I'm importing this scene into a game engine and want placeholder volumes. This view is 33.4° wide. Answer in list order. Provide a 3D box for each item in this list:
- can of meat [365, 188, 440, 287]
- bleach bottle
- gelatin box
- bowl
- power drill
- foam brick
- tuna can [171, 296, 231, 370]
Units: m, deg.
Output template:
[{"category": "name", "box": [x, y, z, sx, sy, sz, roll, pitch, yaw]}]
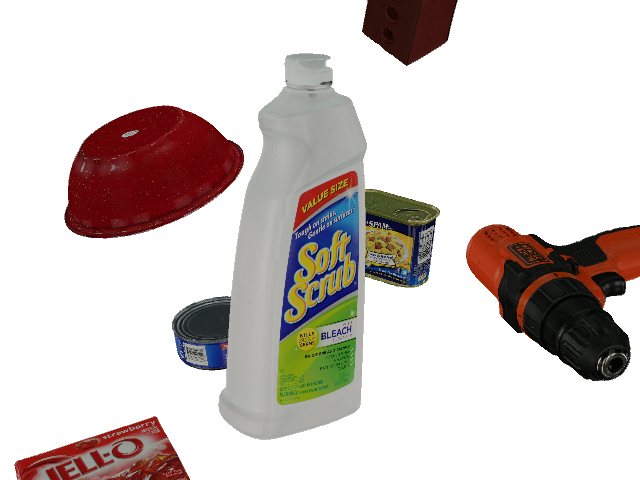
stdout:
[{"category": "can of meat", "box": [0.076, -0.002, 1.183, 0.102, 0.084, 0.057, 17, 26, 27]}, {"category": "bleach bottle", "box": [-0.017, 0.002, 0.721, 0.102, 0.251, 0.068, -10, 21, -33]}, {"category": "gelatin box", "box": [-0.124, 0.142, 0.612, 0.089, 0.030, 0.073, -15, 27, -19]}, {"category": "bowl", "box": [-0.148, -0.068, 0.893, 0.162, 0.055, 0.162, -15, 29, 8]}, {"category": "power drill", "box": [0.218, 0.028, 0.753, 0.187, 0.057, 0.184, -9, 28, -15]}, {"category": "foam brick", "box": [0.072, -0.187, 0.832, 0.051, 0.053, 0.078, -37, -25, -28]}, {"category": "tuna can", "box": [-0.096, 0.088, 1.016, 0.086, 0.034, 0.086, -6, 25, 3]}]
